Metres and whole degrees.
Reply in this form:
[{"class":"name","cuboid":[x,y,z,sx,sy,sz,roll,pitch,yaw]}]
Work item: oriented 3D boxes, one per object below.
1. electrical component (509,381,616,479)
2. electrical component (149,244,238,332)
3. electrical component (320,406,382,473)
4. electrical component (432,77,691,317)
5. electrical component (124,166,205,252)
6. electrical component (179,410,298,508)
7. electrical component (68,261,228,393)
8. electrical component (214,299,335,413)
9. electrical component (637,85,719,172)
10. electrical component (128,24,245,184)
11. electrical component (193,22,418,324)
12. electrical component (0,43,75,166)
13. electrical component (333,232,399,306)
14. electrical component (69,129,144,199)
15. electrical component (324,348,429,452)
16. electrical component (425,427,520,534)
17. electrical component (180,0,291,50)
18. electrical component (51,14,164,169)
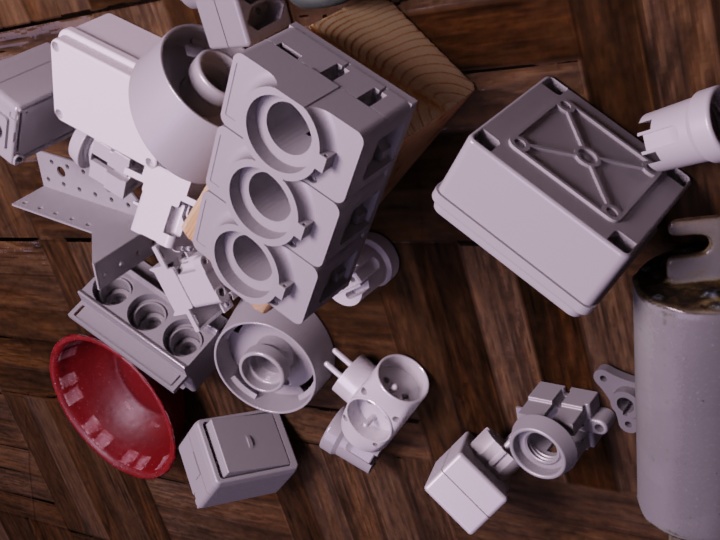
[{"class":"electrical component","cuboid":[0.133,0.110,0.737,0.066,0.055,0.048,8,123,35]},{"class":"electrical component","cuboid":[-0.131,0.005,0.889,0.064,0.042,0.081,-12,111,39]},{"class":"electrical component","cuboid":[-0.004,0.140,0.881,0.046,0.040,0.040,31,134,11]},{"class":"electrical component","cuboid":[0.115,-0.044,0.608,0.109,0.109,0.056,39,133,11]},{"class":"electrical component","cuboid":[-0.146,-0.051,0.844,0.081,0.042,0.063,25,103,25]},{"class":"electrical component","cuboid":[-0.099,0.160,0.937,0.061,0.096,0.061,-53,52,46]},{"class":"electrical component","cuboid":[-0.181,0.050,0.942,0.121,0.078,0.063,33,156,17]},{"class":"electrical component","cuboid":[-0.069,0.066,0.883,0.099,0.064,0.099,11,124,17]},{"class":"electrical component","cuboid":[0.180,-0.075,0.585,0.046,0.040,0.040,-14,109,49]},{"class":"electrical component","cuboid":[-0.111,-0.118,0.749,0.099,0.099,0.064,51,130,-2]},{"class":"electrical component","cuboid":[-0.039,-0.052,0.629,0.089,0.062,0.150,36,134,16]},{"class":"electrical component","cuboid":[-0.272,-0.134,0.867,0.061,0.096,0.061,37,135,14]},{"class":"electrical component","cuboid":[0.000,0.000,0.776,0.040,0.046,0.040,21,129,27]},{"class":"electrical component","cuboid":[-0.202,-0.096,0.875,0.055,0.048,0.066,31,134,8]},{"class":"electrical component","cuboid":[0.005,0.093,0.837,0.079,0.044,0.077,41,136,9]},{"class":"electrical component","cuboid":[0.093,0.141,0.785,0.047,0.083,0.075,44,98,5]},{"class":"electrical component","cuboid":[-0.098,-0.195,0.721,0.076,0.047,0.083,5,122,38]},{"class":"electrical component","cuboid":[-0.175,-0.136,0.816,0.113,0.057,0.078,28,133,21]}]
